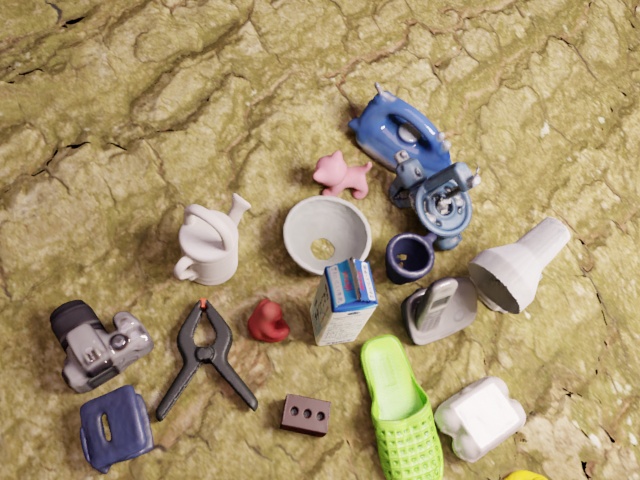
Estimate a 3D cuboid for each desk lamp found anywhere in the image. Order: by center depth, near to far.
[{"bbox_3d":[0.351,0.052,1.040,0.203,0.213,0.118,-37,75,-23],"label":"desk lamp"}]

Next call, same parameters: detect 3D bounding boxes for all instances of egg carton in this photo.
[{"bbox_3d":[0.275,0.304,0.985,0.150,0.069,0.107,-27,72,-20],"label":"egg carton"}]

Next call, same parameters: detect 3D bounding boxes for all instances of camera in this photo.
[{"bbox_3d":[-0.366,0.154,0.932,0.143,0.101,0.136,-33,73,-22],"label":"camera"}]

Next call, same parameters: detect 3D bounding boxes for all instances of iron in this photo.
[{"bbox_3d":[0.191,-0.217,1.184,0.258,0.141,0.119,36,64,9],"label":"iron"}]

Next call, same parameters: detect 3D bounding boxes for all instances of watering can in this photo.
[{"bbox_3d":[-0.189,-0.008,0.989,0.101,0.194,0.173,16,63,-1],"label":"watering can"}]

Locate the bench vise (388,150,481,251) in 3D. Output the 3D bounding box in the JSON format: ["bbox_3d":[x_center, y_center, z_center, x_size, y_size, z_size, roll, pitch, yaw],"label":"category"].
[{"bbox_3d":[0.210,-0.095,1.084,0.207,0.219,0.122,37,64,9],"label":"bench vise"}]

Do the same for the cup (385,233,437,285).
[{"bbox_3d":[0.168,0.037,1.083,0.118,0.095,0.091,-39,76,-23],"label":"cup"}]

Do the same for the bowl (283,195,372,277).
[{"bbox_3d":[0.010,0.004,1.083,0.167,0.074,0.167,4,64,-8],"label":"bowl"}]

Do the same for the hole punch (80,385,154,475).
[{"bbox_3d":[-0.316,0.291,0.880,0.101,0.091,0.108,-16,68,-16],"label":"hole punch"}]

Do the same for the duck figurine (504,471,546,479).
[{"bbox_3d":[0.348,0.416,0.934,0.105,0.086,0.077,-7,65,-12],"label":"duck figurine"}]

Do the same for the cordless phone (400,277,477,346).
[{"bbox_3d":[0.226,0.106,1.008,0.148,0.185,0.094,-21,69,-18],"label":"cordless phone"}]

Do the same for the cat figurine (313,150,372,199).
[{"bbox_3d":[0.041,-0.133,1.131,0.128,0.117,0.067,-6,65,-12],"label":"cat figurine"}]

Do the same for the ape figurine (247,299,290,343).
[{"bbox_3d":[-0.088,0.136,0.993,0.076,0.092,0.077,-8,66,-13],"label":"ape figurine"}]
